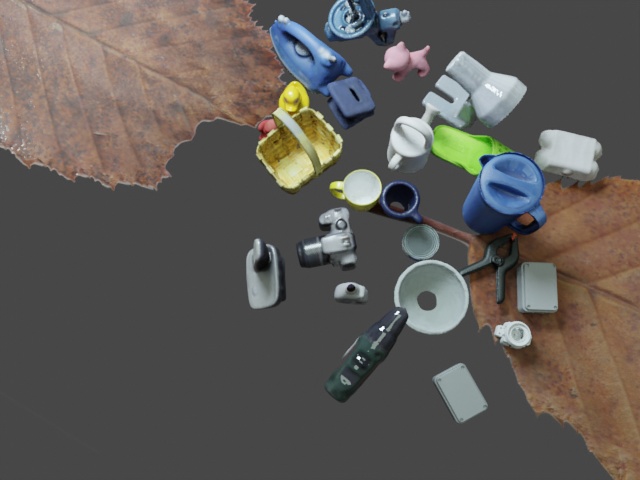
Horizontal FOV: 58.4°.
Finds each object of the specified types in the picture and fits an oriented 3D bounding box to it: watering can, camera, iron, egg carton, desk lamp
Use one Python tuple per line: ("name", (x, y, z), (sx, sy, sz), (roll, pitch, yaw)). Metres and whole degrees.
("watering can", (0.214, -0.239, 1.327), (0.101, 0.194, 0.173), (13, 78, 6))
("camera", (0.012, 0.005, 1.329), (0.137, 0.101, 0.143), (-12, 77, 0))
("iron", (-0.042, -0.482, 1.418), (0.258, 0.141, 0.119), (43, 82, 10))
("egg carton", (0.591, -0.201, 1.367), (0.150, 0.069, 0.107), (14, 78, 5))
("desk lamp", (0.354, -0.338, 1.333), (0.203, 0.213, 0.118), (36, 81, 9))

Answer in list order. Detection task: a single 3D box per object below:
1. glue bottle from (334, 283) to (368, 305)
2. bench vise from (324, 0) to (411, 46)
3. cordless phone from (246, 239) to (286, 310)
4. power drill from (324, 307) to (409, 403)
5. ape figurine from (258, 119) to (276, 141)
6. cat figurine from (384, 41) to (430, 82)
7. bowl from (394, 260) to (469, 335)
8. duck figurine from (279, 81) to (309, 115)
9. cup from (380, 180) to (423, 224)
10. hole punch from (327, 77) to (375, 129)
("glue bottle", (0.070, 0.115, 1.265), (0.078, 0.173, 0.037), (6, 78, 4))
("bench vise", (0.112, -0.565, 1.390), (0.207, 0.220, 0.121), (-17, 77, -1))
("cordless phone", (-0.130, 0.075, 1.275), (0.094, 0.185, 0.147), (-8, 77, 1))
("power drill", (0.100, 0.241, 1.217), (0.075, 0.208, 0.230), (38, 82, 10))
("ape figurine", (-0.115, -0.267, 1.398), (0.076, 0.092, 0.078), (-23, 77, -3))
("cat figurine", (0.211, -0.448, 1.412), (0.128, 0.118, 0.067), (-15, 77, -1))
("bowl", (0.249, 0.133, 1.304), (0.167, 0.075, 0.167), (0, 77, 2))
("duck figurine", (-0.067, -0.351, 1.418), (0.077, 0.086, 0.104), (5, 78, 4))
("cup", (0.194, -0.075, 1.342), (0.092, 0.095, 0.117), (-42, 79, -7))
("hole punch", (0.077, -0.347, 1.409), (0.101, 0.091, 0.108), (-30, 78, -4))
